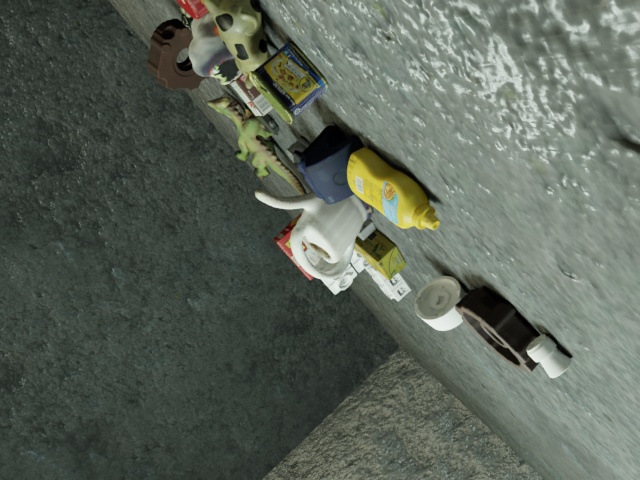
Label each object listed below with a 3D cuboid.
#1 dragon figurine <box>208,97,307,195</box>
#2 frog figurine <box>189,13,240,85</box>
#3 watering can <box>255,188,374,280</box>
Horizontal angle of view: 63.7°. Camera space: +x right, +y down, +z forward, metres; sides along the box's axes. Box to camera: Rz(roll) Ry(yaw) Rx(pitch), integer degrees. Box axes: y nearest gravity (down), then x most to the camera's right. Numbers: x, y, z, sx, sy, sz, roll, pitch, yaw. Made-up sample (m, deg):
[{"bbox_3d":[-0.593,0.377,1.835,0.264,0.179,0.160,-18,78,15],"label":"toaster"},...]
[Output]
[{"bbox_3d":[-0.178,-0.298,1.588,0.411,0.123,0.240,39,166,5],"label":"dragon figurine"},{"bbox_3d":[-0.212,-0.395,0.997,0.160,0.124,0.135,56,142,7],"label":"frog figurine"},{"bbox_3d":[0.003,-0.057,1.138,0.104,0.227,0.341,17,153,41],"label":"watering can"}]
